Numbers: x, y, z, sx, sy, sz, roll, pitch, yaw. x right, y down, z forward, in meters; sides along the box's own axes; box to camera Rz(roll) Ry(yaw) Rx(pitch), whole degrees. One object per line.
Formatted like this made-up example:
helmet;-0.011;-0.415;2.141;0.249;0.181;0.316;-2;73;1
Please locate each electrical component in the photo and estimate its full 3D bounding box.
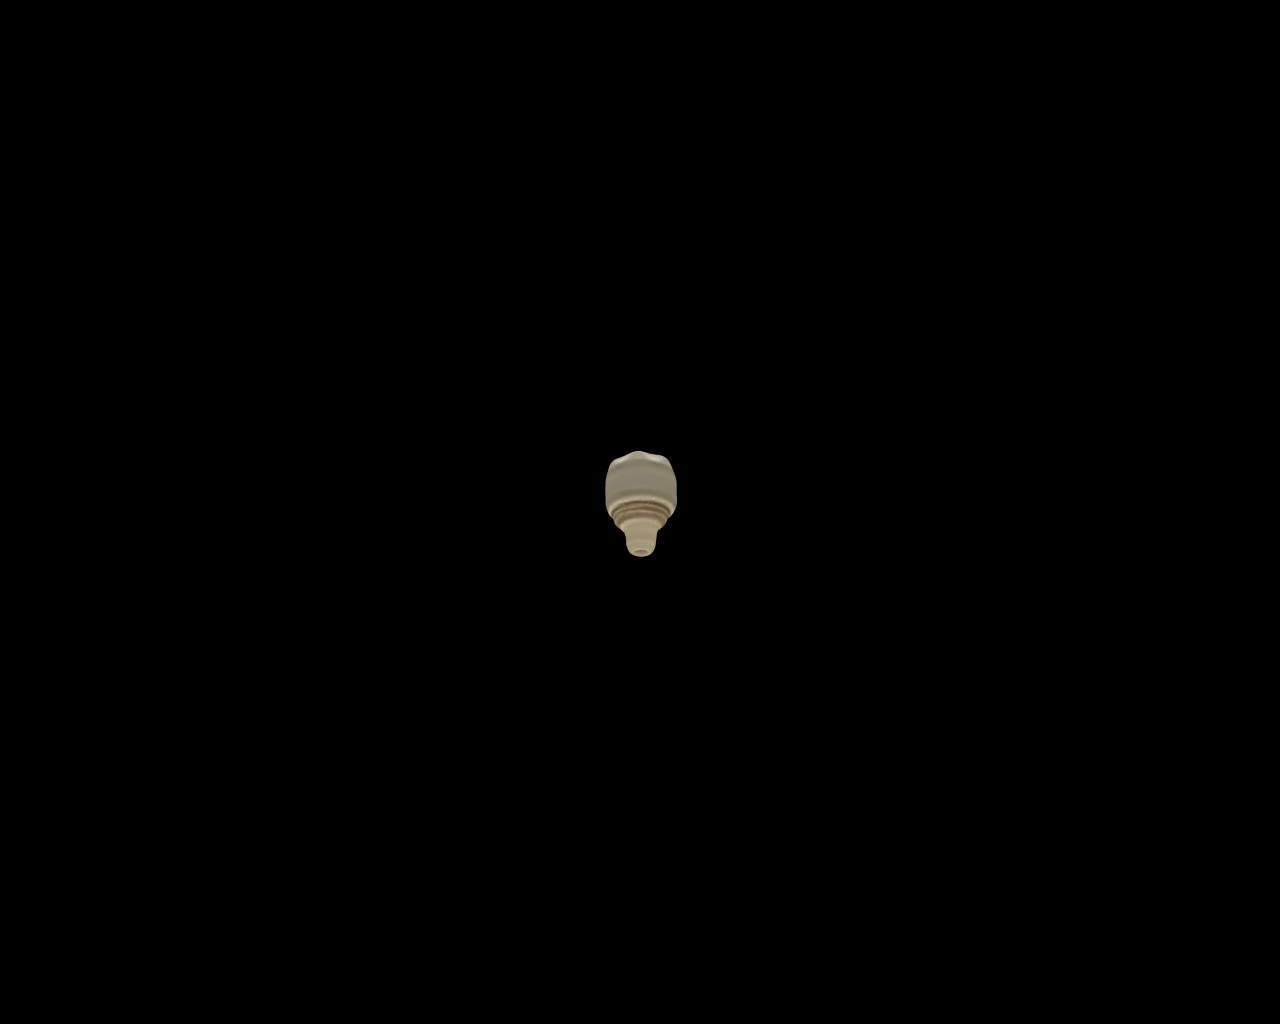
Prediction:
electrical component;0.001;-0.003;0.650;0.043;0.062;0.043;0;-26;0
